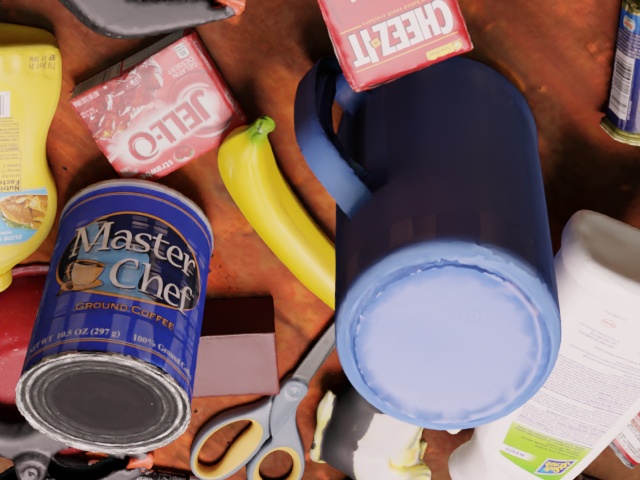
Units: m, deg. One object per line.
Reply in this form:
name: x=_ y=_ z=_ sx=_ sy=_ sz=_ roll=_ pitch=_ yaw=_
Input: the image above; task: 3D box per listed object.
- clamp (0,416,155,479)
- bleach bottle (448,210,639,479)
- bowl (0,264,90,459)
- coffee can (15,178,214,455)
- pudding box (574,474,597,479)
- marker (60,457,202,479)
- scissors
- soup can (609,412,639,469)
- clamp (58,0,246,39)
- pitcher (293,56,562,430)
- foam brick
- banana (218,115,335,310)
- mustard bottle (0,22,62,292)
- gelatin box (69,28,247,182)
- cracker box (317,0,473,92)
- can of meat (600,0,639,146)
clamp: x=-0.200 y=0.158 z=0.727 sx=0.171 sy=0.039 sz=0.120 roll=6 pitch=119 yaw=-7
bleach bottle: x=0.145 y=0.102 z=0.690 sx=0.102 sy=0.068 sz=0.251 roll=23 pitch=127 yaw=-6
bowl: x=-0.192 y=0.099 z=0.751 sx=0.162 sy=0.055 sz=0.162 roll=-1 pitch=118 yaw=-3
coffee can: x=-0.123 y=0.046 z=0.664 sx=0.103 sy=0.140 sz=0.103 roll=1 pitch=137 yaw=1
pudding box: x=0.176 y=0.210 z=0.808 sx=0.113 sy=0.090 sz=0.039 roll=19 pitch=115 yaw=-12
marker: x=-0.146 y=0.182 z=0.816 sx=0.121 sy=0.020 sz=0.020 roll=12 pitch=116 yaw=-9
scissors: x=-0.011 y=0.125 z=0.796 sx=0.202 sy=0.016 sz=0.096 roll=-39 pitch=114 yaw=16
soup can: x=0.248 y=0.110 z=0.772 sx=0.102 sy=0.068 sz=0.068 roll=-37 pitch=113 yaw=14
clamp: x=-0.147 y=-0.167 z=0.621 sx=0.209 sy=0.036 sz=0.165 roll=26 pitch=104 yaw=-18
pitcher: x=0.060 y=-0.012 z=0.602 sx=0.149 sy=0.242 sz=0.145 roll=-2 pitch=117 yaw=6
foam brick: x=-0.068 y=0.075 z=0.747 sx=0.078 sy=0.051 sz=0.053 roll=-2 pitch=117 yaw=-2
banana: x=-0.017 y=-0.008 z=0.699 sx=0.037 sy=0.070 sz=0.197 roll=-44 pitch=129 yaw=-13
mustard bottle: x=-0.215 y=-0.039 z=0.674 sx=0.096 sy=0.058 sz=0.192 roll=-2 pitch=119 yaw=-21
gelatin box: x=-0.101 y=-0.082 z=0.675 sx=0.089 sy=0.030 sz=0.073 roll=-26 pitch=117 yaw=11
cracker box: x=0.002 y=-0.204 z=0.542 sx=0.072 sy=0.164 sz=0.213 roll=-20 pitch=117 yaw=9
can of meat: x=0.233 y=-0.107 z=0.666 sx=0.102 sy=0.057 sz=0.084 roll=-1 pitch=115 yaw=-4
